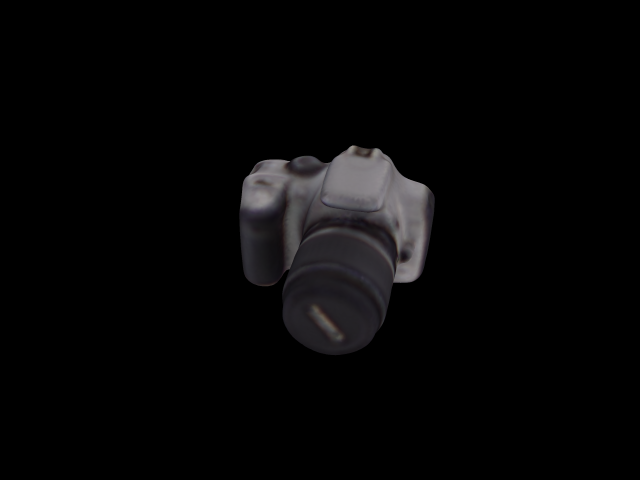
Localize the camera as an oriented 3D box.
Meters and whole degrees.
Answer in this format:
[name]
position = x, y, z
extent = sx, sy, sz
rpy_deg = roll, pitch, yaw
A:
[camera]
position = 0.004, 0.001, 0.400
extent = 0.143, 0.101, 0.137
rpy_deg = 8, 39, 10
